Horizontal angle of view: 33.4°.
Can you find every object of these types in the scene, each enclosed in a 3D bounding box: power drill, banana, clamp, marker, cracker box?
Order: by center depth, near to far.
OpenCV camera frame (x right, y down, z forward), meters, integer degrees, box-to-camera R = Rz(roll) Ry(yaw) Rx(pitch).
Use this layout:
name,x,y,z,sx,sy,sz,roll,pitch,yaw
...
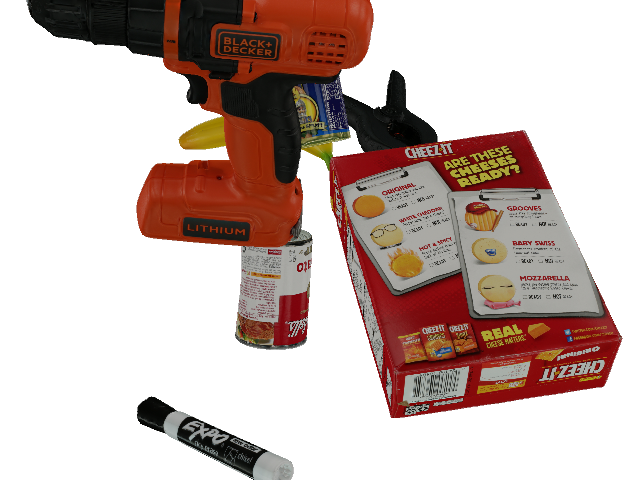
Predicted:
name,x,y,z,sx,sy,sz,roll,pitch,yaw
power drill,-0.071,-0.077,0.622,0.184,0.057,0.188,6,-40,-3
marker,-0.067,0.120,0.639,0.121,0.020,0.020,16,10,38
cracker box,0.107,0.021,0.809,0.164,0.214,0.072,-8,-41,-8
clamp,0.053,-0.117,1.059,0.120,0.039,0.171,-9,41,-16
banana,-0.068,-0.125,1.262,0.198,0.037,0.069,8,40,16

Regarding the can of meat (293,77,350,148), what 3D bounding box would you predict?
name,x,y,z,sx,sy,sz,roll,pitch,yaw
can of meat,-0.030,-0.115,0.873,0.102,0.084,0.057,-9,4,33

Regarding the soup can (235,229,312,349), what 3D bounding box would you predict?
name,x,y,z,sx,sy,sz,roll,pitch,yaw
soup can,-0.044,0.042,0.994,0.068,0.102,0.068,4,13,-1
